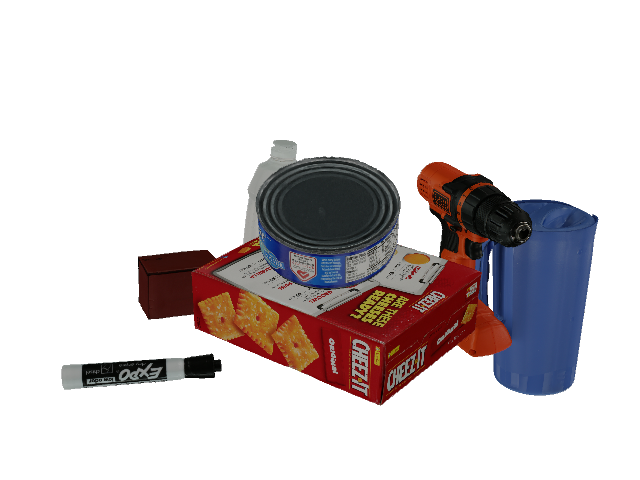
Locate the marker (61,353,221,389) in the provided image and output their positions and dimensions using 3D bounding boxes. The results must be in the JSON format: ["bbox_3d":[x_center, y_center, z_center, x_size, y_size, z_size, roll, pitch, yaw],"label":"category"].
[{"bbox_3d":[-0.137,0.101,0.821,0.121,0.020,0.020,-4,0,-4],"label":"marker"}]

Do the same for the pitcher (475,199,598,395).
[{"bbox_3d":[0.276,0.076,1.394,0.149,0.243,0.144,5,20,16],"label":"pitcher"}]

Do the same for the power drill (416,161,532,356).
[{"bbox_3d":[0.164,0.023,1.121,0.057,0.188,0.185,-12,25,-18],"label":"power drill"}]

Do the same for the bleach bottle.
[{"bbox_3d":[-0.047,0.000,1.323,0.102,0.251,0.068,-9,24,-34],"label":"bleach bottle"}]

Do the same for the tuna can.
[{"bbox_3d":[0.005,-0.011,0.640,0.086,0.034,0.086,-1,43,0],"label":"tuna can"}]

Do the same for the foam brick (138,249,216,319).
[{"bbox_3d":[-0.146,0.044,1.103,0.078,0.051,0.053,-6,20,-19],"label":"foam brick"}]

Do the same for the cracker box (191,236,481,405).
[{"bbox_3d":[0.014,0.056,0.982,0.214,0.072,0.163,19,32,33],"label":"cracker box"}]
